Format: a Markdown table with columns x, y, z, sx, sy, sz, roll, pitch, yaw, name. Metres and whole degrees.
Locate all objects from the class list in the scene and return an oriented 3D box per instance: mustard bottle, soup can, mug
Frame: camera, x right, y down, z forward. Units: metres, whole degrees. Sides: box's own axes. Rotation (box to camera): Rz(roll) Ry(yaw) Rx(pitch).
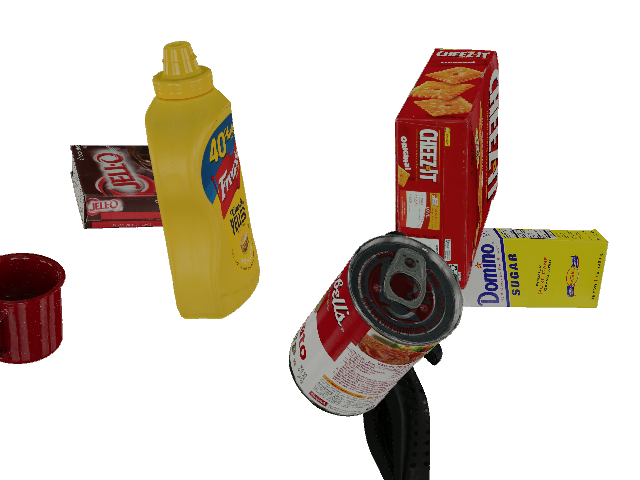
| x | y | z | sx | sy | sz | roll | pitch | yaw | name |
| --- | --- | --- | --- | --- | --- | --- | --- | --- | --- |
| -0.086 | -0.047 | 0.761 | 0.058 | 0.191 | 0.096 | 0 | 26 | 16 | mustard bottle |
| 0.029 | 0.051 | 0.614 | 0.068 | 0.068 | 0.102 | 0 | -31 | -24 | soup can |
| -0.306 | 0.077 | 1.071 | 0.093 | 0.081 | 0.117 | 8 | 31 | 6 | mug |

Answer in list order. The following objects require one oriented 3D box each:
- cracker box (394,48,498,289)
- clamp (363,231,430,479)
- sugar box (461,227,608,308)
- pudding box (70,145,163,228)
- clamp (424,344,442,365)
| x | y | z | sx | sy | sz | roll | pitch | yaw | name |
| --- | --- | --- | --- | --- | --- | --- | --- | --- | --- |
| 0.124 | -0.073 | 1.006 | 0.072 | 0.164 | 0.213 | 5 | 27 | 15 | cracker box |
| 0.056 | 0.107 | 0.868 | 0.036 | 0.210 | 0.165 | -3 | -32 | -19 | clamp |
| 0.254 | 0.034 | 1.303 | 0.176 | 0.093 | 0.048 | -1 | 21 | -10 | sugar box |
| -0.178 | -0.050 | 0.974 | 0.090 | 0.039 | 0.114 | -1 | 26 | -20 | pudding box |
| 0.076 | 0.078 | 1.186 | 0.120 | 0.171 | 0.039 | 7 | -42 | 2 | clamp |
